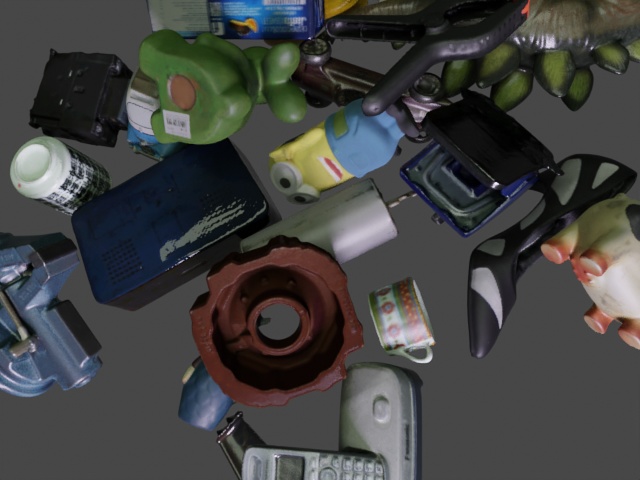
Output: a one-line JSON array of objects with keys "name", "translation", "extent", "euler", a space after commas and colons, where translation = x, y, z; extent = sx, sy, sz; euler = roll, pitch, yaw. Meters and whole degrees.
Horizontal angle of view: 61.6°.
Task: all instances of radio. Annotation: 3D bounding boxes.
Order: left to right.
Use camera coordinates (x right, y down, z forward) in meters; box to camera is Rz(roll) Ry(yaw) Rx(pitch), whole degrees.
[{"name": "radio", "translation": [-0.176, -0.023, 0.654], "extent": [0.230, 0.073, 0.131], "euler": [-29, 74, 1]}]

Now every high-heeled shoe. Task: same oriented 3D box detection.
[{"name": "high-heeled shoe", "translation": [0.238, 0.015, 0.550], "extent": [0.145, 0.086, 0.249], "euler": [4, 61, 28]}]

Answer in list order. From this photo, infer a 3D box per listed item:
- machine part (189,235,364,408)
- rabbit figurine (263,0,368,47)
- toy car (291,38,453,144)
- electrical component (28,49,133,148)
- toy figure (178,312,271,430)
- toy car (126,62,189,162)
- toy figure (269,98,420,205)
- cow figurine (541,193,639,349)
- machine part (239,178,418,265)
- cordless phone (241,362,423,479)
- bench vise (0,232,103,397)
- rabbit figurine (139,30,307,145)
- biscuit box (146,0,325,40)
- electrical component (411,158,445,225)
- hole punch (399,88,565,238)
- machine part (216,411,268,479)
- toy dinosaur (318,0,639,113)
[{"name": "machine part", "translation": [-0.044, 0.084, 0.558], "extent": [0.179, 0.056, 0.179], "euler": [-1, 102, -6]}, {"name": "rabbit figurine", "translation": [-0.018, -0.326, 0.683], "extent": [0.162, 0.122, 0.173], "euler": [17, 96, 4]}, {"name": "toy car", "translation": [0.057, -0.170, 0.630], "extent": [0.202, 0.089, 0.053], "euler": [24, 65, 13]}, {"name": "electrical component", "translation": [-0.308, -0.189, 0.720], "extent": [0.134, 0.058, 0.115], "euler": [9, 82, 13]}, {"name": "toy figure", "translation": [-0.111, 0.136, 0.615], "extent": [0.058, 0.064, 0.154], "euler": [9, 71, 51]}, {"name": "toy car", "translation": [-0.192, -0.182, 0.675], "extent": [0.109, 0.103, 0.161], "euler": [26, 82, 15]}, {"name": "toy figure", "translation": [0.022, -0.102, 0.608], "extent": [0.180, 0.089, 0.082], "euler": [-29, 100, 25]}, {"name": "cow figurine", "translation": [0.318, 0.039, 0.519], "extent": [0.127, 0.085, 0.194], "euler": [-42, 109, -4]}, {"name": "machine part", "translation": [-0.001, -0.002, 0.614], "extent": [0.243, 0.079, 0.079], "euler": [-27, 75, 4]}, {"name": "cordless phone", "translation": [0.013, 0.199, 0.557], "extent": [0.184, 0.088, 0.146], "euler": [1, 79, 7]}, {"name": "bench vise", "translation": [-0.376, 0.098, 0.620], "extent": [0.241, 0.129, 0.223], "euler": [-29, 109, 12]}, {"name": "rabbit figurine", "translation": [-0.091, -0.184, 0.605], "extent": [0.159, 0.170, 0.121], "euler": [7, 120, 29]}, {"name": "biscuit box", "translation": [-0.097, -0.271, 0.629], "extent": [0.203, 0.063, 0.059], "euler": [5, 123, 12]}, {"name": "electrical component", "translation": [0.153, -0.077, 0.618], "extent": [0.102, 0.045, 0.078], "euler": [-36, 73, 1]}, {"name": "hole punch", "translation": [0.159, -0.078, 0.555], "extent": [0.116, 0.092, 0.142], "euler": [-26, 61, -32]}, {"name": "machine part", "translation": [-0.066, 0.256, 0.592], "extent": [0.084, 0.039, 0.139], "euler": [-37, 76, 7]}, {"name": "toy dinosaur", "translation": [0.219, -0.252, 0.616], "extent": [0.472, 0.105, 0.198], "euler": [10, 83, 17]}]
